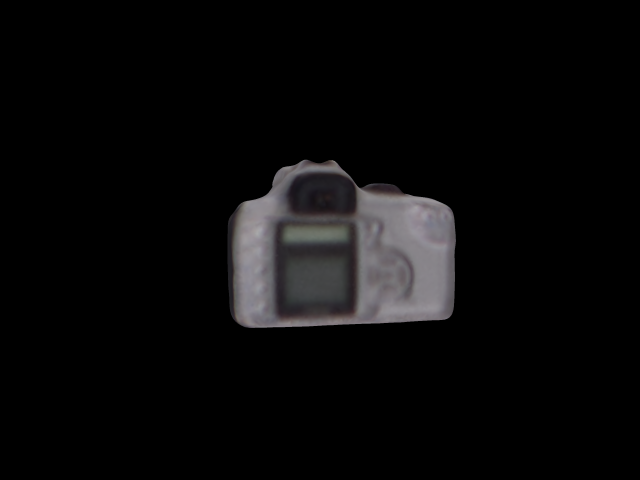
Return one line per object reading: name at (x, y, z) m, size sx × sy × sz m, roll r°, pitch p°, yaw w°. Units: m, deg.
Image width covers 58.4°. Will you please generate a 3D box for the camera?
camera at (0.004, 0.001, 0.400) m, size 0.143 × 0.101 × 0.136 m, roll 0°, pitch 0°, yaw -15°
